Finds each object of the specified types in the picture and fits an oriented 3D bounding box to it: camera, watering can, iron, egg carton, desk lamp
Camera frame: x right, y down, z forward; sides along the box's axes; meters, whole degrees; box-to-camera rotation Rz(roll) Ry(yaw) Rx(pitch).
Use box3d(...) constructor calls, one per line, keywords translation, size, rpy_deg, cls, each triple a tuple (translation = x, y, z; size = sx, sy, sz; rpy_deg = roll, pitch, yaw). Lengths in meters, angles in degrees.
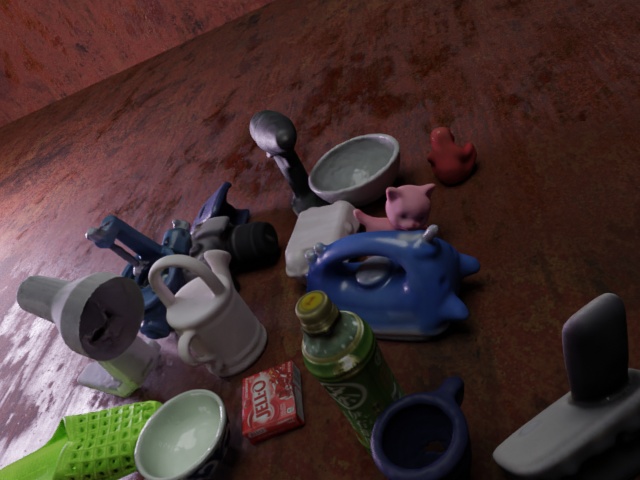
box3d(translation=(-0.150, 0.015, 0.968), size=(0.136, 0.101, 0.143), rpy_deg=(-13, 37, 23), cls="camera")
box3d(translation=(-0.162, 0.088, 0.798), size=(0.101, 0.194, 0.172), rpy_deg=(-26, 34, 6), cls="watering can")
box3d(translation=(0.063, 0.042, 0.740), size=(0.257, 0.142, 0.119), rpy_deg=(-5, 41, 32), cls="iron")
box3d(translation=(0.008, 0.003, 0.896), size=(0.107, 0.070, 0.150), rpy_deg=(-11, 38, 25), cls="egg carton")
box3d(translation=(-0.334, 0.135, 0.846), size=(0.202, 0.214, 0.118), rpy_deg=(-2, 43, 35), cls="desk lamp")

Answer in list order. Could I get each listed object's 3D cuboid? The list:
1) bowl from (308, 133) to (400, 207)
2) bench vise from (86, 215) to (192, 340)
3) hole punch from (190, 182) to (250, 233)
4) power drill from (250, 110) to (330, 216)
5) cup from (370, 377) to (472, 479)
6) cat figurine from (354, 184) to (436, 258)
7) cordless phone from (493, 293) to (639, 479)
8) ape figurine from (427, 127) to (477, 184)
box3d(translation=(0.069, -0.108, 0.991), size=(0.167, 0.075, 0.167), rpy_deg=(-19, 35, 15), cls="bowl")
box3d(translation=(-0.290, 0.027, 0.948), size=(0.121, 0.220, 0.207), rpy_deg=(-21, 35, 12), cls="bench vise")
box3d(translation=(-0.203, -0.044, 1.093), size=(0.101, 0.091, 0.108), rpy_deg=(-14, 37, 21), cls="hole punch")
box3d(translation=(-0.050, -0.134, 0.991), size=(0.075, 0.209, 0.229), rpy_deg=(-33, 34, -5), cls="power drill")
box3d(translation=(0.112, 0.197, 0.545), size=(0.091, 0.095, 0.118), rpy_deg=(11, 51, 44), cls="cup")
box3d(translation=(0.110, -0.035, 0.827), size=(0.127, 0.118, 0.067), rpy_deg=(-9, 39, 27), cls="cat figurine")
box3d(translation=(0.205, 0.132, 0.480), size=(0.147, 0.185, 0.094), rpy_deg=(-35, 34, -8), cls="cordless phone")
box3d(translation=(0.205, -0.142, 0.920), size=(0.077, 0.092, 0.076), rpy_deg=(2, 45, 38), cls="ape figurine")
